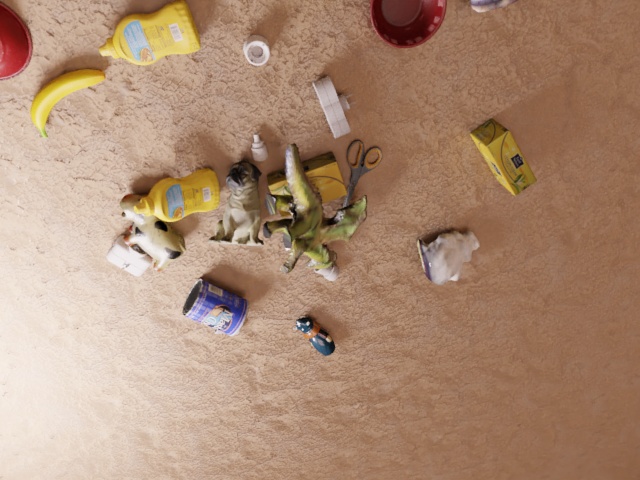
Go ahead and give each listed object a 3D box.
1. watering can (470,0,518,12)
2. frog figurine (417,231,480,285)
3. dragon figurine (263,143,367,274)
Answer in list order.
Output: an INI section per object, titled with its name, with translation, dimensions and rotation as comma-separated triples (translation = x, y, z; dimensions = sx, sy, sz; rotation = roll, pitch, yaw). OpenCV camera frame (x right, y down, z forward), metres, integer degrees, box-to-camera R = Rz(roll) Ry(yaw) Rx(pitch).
[watering can]
translation = 0.394, -0.592, 1.019
dimensions = 0.349, 0.106, 0.220
rotation = -25, 122, -7
[frog figurine]
translation = 0.348, 0.045, 1.367
dimensions = 0.159, 0.124, 0.136
rotation = -13, 103, 11
[dragon figurine]
translation = 0.004, -0.060, 1.195
dimensions = 0.244, 0.124, 0.400
rotation = -14, 139, -29
